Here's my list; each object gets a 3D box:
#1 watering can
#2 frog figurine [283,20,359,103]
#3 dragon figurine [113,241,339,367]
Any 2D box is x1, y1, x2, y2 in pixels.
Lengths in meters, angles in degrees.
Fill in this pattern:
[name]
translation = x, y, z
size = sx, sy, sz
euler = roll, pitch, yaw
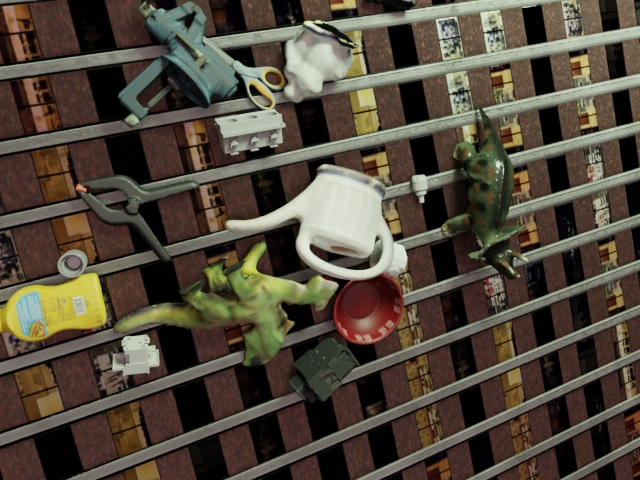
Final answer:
[watering can]
translation = 0.003, -0.052, 1.026
size = 0.346, 0.103, 0.228
euler = 20, 70, -16
[frog figurine]
translation = -0.010, -0.355, 1.046
size = 0.137, 0.125, 0.156
euler = 11, 126, -29
[dragon figurine]
translation = -0.160, 0.156, 1.008
size = 0.410, 0.124, 0.240
euler = -28, 109, 0
